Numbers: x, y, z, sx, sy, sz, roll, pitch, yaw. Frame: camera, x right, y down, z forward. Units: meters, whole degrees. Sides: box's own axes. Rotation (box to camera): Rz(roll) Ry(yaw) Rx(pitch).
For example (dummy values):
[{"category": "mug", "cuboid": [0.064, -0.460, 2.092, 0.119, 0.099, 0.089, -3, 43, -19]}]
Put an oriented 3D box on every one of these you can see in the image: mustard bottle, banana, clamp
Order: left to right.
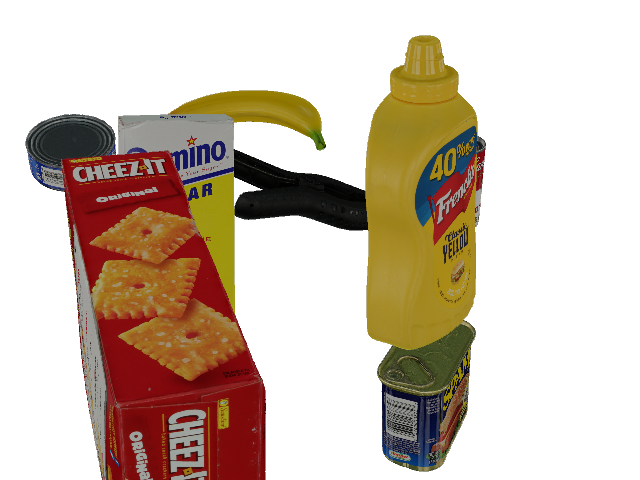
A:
[{"category": "banana", "cuboid": [-0.080, -0.147, 1.232, 0.198, 0.037, 0.069, 8, 42, 16]}, {"category": "clamp", "cuboid": [-0.017, -0.042, 1.059, 0.209, 0.036, 0.165, 15, 20, -21]}, {"category": "mustard bottle", "cuboid": [0.065, -0.034, 0.671, 0.058, 0.192, 0.096, 17, 33, 33]}]

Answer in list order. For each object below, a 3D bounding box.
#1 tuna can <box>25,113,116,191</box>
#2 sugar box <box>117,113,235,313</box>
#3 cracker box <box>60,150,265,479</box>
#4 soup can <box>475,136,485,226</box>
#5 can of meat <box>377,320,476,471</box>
[{"category": "tuna can", "cuboid": [-0.243, -0.086, 1.047, 0.086, 0.034, 0.086, 2, 42, -2]}, {"category": "sugar box", "cuboid": [-0.119, -0.015, 0.887, 0.093, 0.176, 0.048, -4, 15, -15]}, {"category": "cracker box", "cuboid": [-0.086, 0.073, 0.562, 0.072, 0.164, 0.214, -7, 34, -15]}, {"category": "soup can", "cuboid": [0.156, -0.068, 1.253, 0.068, 0.102, 0.068, 0, 27, 0]}, {"category": "can of meat", "cuboid": [0.085, 0.122, 0.857, 0.057, 0.084, 0.102, 12, 33, 21]}]
